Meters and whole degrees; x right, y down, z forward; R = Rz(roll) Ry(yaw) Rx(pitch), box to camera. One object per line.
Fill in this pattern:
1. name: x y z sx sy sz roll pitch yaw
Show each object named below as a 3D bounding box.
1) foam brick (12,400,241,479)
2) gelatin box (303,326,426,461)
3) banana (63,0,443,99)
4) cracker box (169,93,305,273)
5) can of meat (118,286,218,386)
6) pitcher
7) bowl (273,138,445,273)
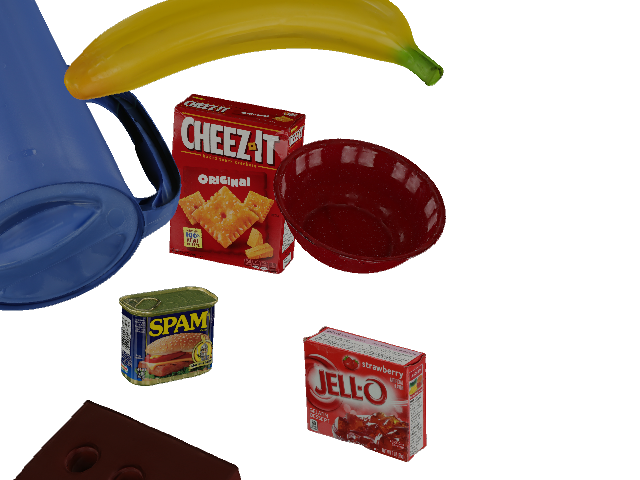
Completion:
1. foam brick: -0.074 0.111 0.427 0.078 0.051 0.052 18 44 23
2. gelatin box: 0.030 0.107 0.749 0.089 0.073 0.030 12 23 34
3. banana: -0.036 -0.109 0.566 0.197 0.037 0.069 -5 45 -9
4. cracker box: -0.114 -0.073 1.427 0.164 0.214 0.072 12 26 13
5. can of meat: -0.161 0.101 1.129 0.101 0.084 0.058 -7 19 -35
6. pitcher: -0.215 -0.083 0.763 0.145 0.243 0.149 -36 -31 14
7. bowl: 0.031 -0.022 0.987 0.162 0.162 0.055 0 -44 -17
